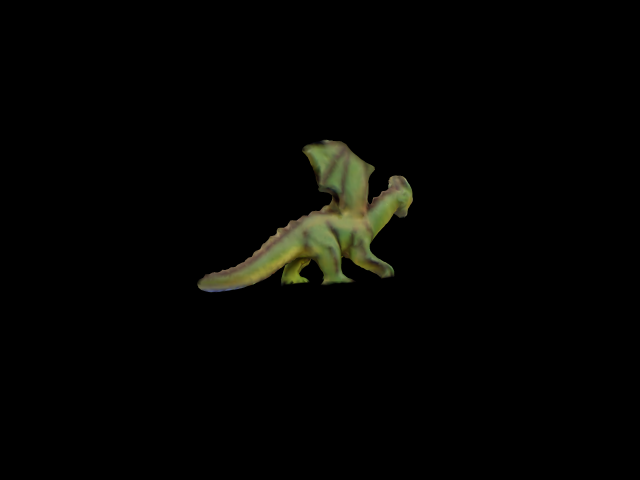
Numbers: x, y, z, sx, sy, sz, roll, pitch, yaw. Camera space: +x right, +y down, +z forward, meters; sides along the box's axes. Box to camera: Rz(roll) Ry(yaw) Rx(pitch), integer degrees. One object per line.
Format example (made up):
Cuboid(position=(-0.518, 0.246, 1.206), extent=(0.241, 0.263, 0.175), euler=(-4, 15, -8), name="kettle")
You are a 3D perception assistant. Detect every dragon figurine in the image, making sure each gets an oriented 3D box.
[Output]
Cuboid(position=(0.003, -0.043, 0.850), extent=(0.411, 0.243, 0.122), euler=(-1, 1, -32), name="dragon figurine")
